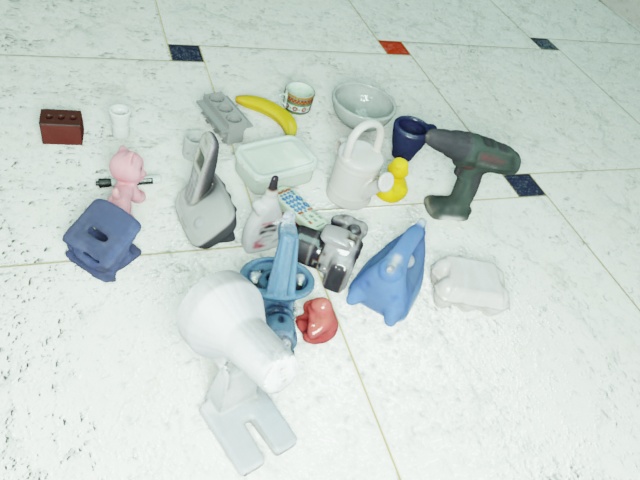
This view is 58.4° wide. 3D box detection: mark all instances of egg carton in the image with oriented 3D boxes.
[{"bbox_3d":[0.284,0.088,1.091,0.150,0.069,0.107,9,45,-9],"label":"egg carton"}]

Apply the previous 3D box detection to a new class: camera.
[{"bbox_3d":[0.010,0.004,1.066,0.136,0.101,0.143,20,44,3],"label":"camera"}]

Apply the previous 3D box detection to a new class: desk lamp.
[{"bbox_3d":[-0.103,0.174,0.783,0.118,0.213,0.202,-23,57,-33],"label":"desk lamp"}]

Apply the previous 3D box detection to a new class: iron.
[{"bbox_3d":[0.151,0.031,1.053,0.118,0.141,0.259,28,45,11],"label":"iron"}]

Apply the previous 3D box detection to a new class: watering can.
[{"bbox_3d":[0.087,-0.159,1.183,0.172,0.194,0.101,34,47,17],"label":"watering can"}]

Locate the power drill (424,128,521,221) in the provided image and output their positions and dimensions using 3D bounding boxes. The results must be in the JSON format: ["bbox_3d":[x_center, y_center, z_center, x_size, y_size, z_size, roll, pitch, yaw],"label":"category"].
[{"bbox_3d":[0.300,-0.139,1.219,0.230,0.208,0.075,1,46,-16],"label":"power drill"}]

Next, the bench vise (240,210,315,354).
[{"bbox_3d":[-0.050,0.076,0.891,0.122,0.220,0.207,-10,50,-25],"label":"bench vise"}]

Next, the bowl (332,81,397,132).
[{"bbox_3d":[0.104,-0.321,1.433,0.167,0.075,0.167,9,45,-9],"label":"bowl"}]

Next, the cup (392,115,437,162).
[{"bbox_3d":[0.219,-0.237,1.372,0.118,0.095,0.091,-11,51,-26],"label":"cup"}]

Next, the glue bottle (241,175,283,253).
[{"bbox_3d":[-0.095,-0.049,1.033,0.078,0.173,0.037,-18,54,-30],"label":"glue bottle"}]

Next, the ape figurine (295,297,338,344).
[{"bbox_3d":[-0.003,0.127,0.947,0.076,0.092,0.078,20,44,3],"label":"ape figurine"}]

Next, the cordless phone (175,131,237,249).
[{"bbox_3d":[-0.200,-0.089,1.032,0.094,0.185,0.147,-14,52,-28],"label":"cordless phone"}]

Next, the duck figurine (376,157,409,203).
[{"bbox_3d":[0.166,-0.140,1.266,0.077,0.086,0.105,24,45,7],"label":"duck figurine"}]

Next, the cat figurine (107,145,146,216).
[{"bbox_3d":[-0.359,-0.111,1.052,0.067,0.118,0.128,11,44,-6],"label":"cat figurine"}]

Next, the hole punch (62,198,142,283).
[{"bbox_3d":[-0.364,0.000,0.961,0.108,0.091,0.101,30,45,13],"label":"hole punch"}]
